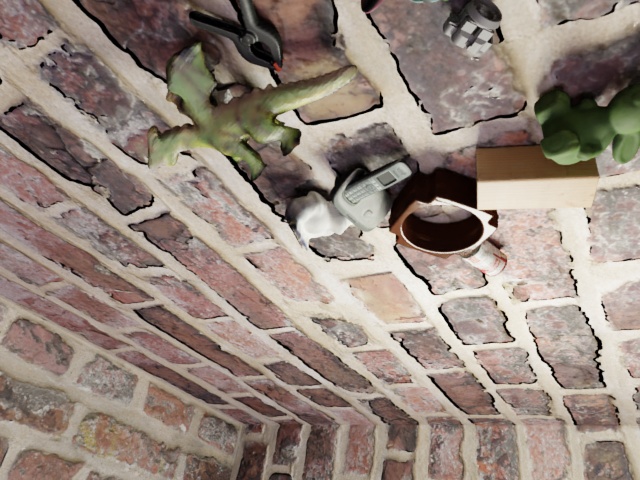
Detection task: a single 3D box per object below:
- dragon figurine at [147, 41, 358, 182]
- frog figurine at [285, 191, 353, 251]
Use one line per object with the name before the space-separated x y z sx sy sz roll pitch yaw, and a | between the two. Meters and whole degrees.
dragon figurine | -0.158 -0.241 0.906 0.405 0.125 0.240 -37 126 26
frog figurine | 0.004 -0.060 1.198 0.160 0.125 0.134 -30 130 -6
